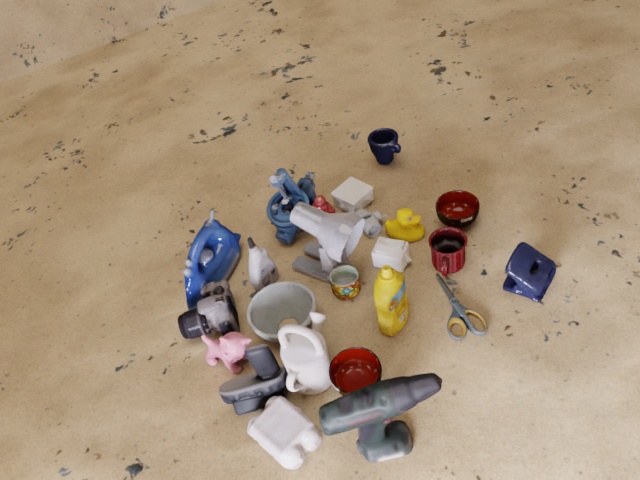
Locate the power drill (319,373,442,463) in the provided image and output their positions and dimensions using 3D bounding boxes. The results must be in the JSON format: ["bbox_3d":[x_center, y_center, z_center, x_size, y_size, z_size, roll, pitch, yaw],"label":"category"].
[{"bbox_3d":[0.119,0.332,1.070,0.229,0.209,0.075,-14,45,0],"label":"power drill"}]

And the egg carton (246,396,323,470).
[{"bbox_3d":[-0.071,0.389,1.161,0.149,0.069,0.107,29,59,34],"label":"egg carton"}]

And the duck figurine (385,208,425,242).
[{"bbox_3d":[0.220,-0.047,1.497,0.104,0.086,0.077,6,49,19],"label":"duck figurine"}]

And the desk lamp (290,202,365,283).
[{"bbox_3d":[0.013,0.005,1.408,0.202,0.214,0.118,17,53,28],"label":"desk lamp"}]

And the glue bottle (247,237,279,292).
[{"bbox_3d":[-0.152,0.054,1.430,0.037,0.173,0.078,22,55,31],"label":"glue bottle"}]

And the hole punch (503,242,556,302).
[{"bbox_3d":[0.484,0.071,1.315,0.100,0.091,0.109,20,54,29],"label":"hole punch"}]

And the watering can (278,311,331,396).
[{"bbox_3d":[-0.032,0.232,1.214,0.101,0.194,0.173,-7,46,7],"label":"watering can"}]

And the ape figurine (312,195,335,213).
[{"bbox_3d":[0.003,-0.084,1.582,0.077,0.092,0.076,-4,46,11],"label":"ape figurine"}]

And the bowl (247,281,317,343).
[{"bbox_3d":[-0.085,0.182,1.359,0.167,0.075,0.167,-7,46,7],"label":"bowl"}]

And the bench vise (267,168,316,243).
[{"bbox_3d":[-0.085,-0.129,1.556,0.121,0.220,0.207,-2,47,13],"label":"bench vise"}]

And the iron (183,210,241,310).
[{"bbox_3d":[-0.303,0.050,1.493,0.118,0.142,0.258,5,48,18],"label":"iron"}]

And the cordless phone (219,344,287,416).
[{"bbox_3d":[-0.150,0.278,1.205,0.147,0.185,0.094,-17,45,-3],"label":"cordless phone"}]

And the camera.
[{"bbox_3d":[-0.276,0.175,1.395,0.137,0.101,0.143,-17,45,-3],"label":"camera"}]

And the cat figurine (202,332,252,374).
[{"bbox_3d":[-0.212,0.243,1.302,0.127,0.118,0.067,11,50,23],"label":"cat figurine"}]

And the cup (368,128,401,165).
[{"bbox_3d":[0.201,-0.268,1.709,0.092,0.095,0.117,-36,49,-20],"label":"cup"}]
